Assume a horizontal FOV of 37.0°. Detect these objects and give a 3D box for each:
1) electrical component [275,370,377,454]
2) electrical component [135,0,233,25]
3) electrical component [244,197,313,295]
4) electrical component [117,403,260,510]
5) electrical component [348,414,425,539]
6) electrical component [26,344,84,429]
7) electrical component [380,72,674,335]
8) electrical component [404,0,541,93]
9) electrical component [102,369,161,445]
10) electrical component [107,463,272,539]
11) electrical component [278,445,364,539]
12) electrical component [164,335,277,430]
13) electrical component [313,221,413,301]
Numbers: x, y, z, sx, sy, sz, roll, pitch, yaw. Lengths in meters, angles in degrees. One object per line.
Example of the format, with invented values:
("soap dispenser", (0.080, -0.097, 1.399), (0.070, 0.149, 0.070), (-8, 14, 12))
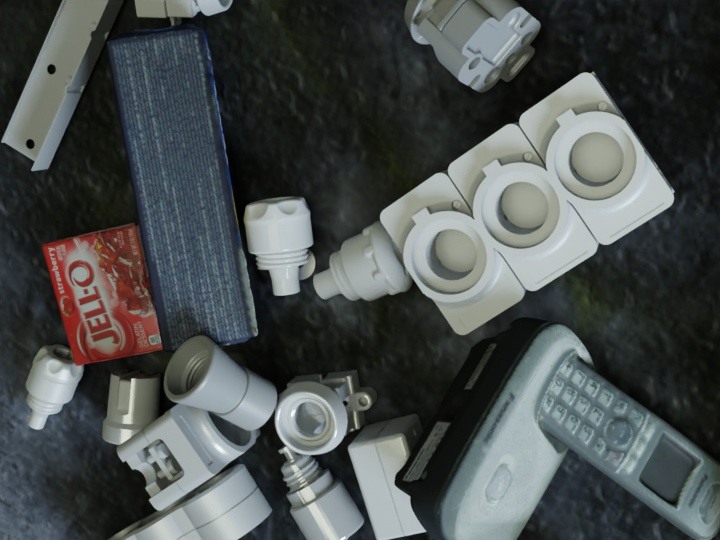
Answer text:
("electrical component", (-0.027, 0.092, 0.702), (0.066, 0.055, 0.048), (-8, 97, 16))
("electrical component", (-0.111, -0.186, 0.681), (0.055, 0.048, 0.066), (5, 123, 12))
("electrical component", (-0.051, -0.015, 0.697), (0.043, 0.043, 0.062), (-4, 99, 16))
("electrical component", (-0.108, 0.110, 0.709), (0.056, 0.089, 0.050), (-35, 89, 18))
("electrical component", (0.042, 0.129, 0.694), (0.077, 0.047, 0.065), (-16, 95, 17))
("electrical component", (-0.221, 0.085, 0.764), (0.035, 0.035, 0.061), (28, 108, 9))
("electrical component", (0.099, -0.039, 0.643), (0.150, 0.062, 0.089), (-34, 90, 18))
("electrical component", (0.063, -0.145, 0.632), (0.058, 0.078, 0.057), (-49, 66, 17))
("electrical component", (-0.157, 0.095, 0.747), (0.040, 0.040, 0.046), (6, 95, 14))
("electrical component", (-0.118, 0.198, 0.746), (0.138, 0.052, 0.073), (-32, 90, 17))
("electrical component", (-0.030, 0.151, 0.721), (0.040, 0.040, 0.078), (-31, 90, 17))
("electrical component", (-0.084, 0.074, 0.672), (0.044, 0.044, 0.065), (-40, 131, 17))
("electrical component", (0.000, 0.000, 0.686), (0.062, 0.048, 0.048), (-23, 93, 24))
